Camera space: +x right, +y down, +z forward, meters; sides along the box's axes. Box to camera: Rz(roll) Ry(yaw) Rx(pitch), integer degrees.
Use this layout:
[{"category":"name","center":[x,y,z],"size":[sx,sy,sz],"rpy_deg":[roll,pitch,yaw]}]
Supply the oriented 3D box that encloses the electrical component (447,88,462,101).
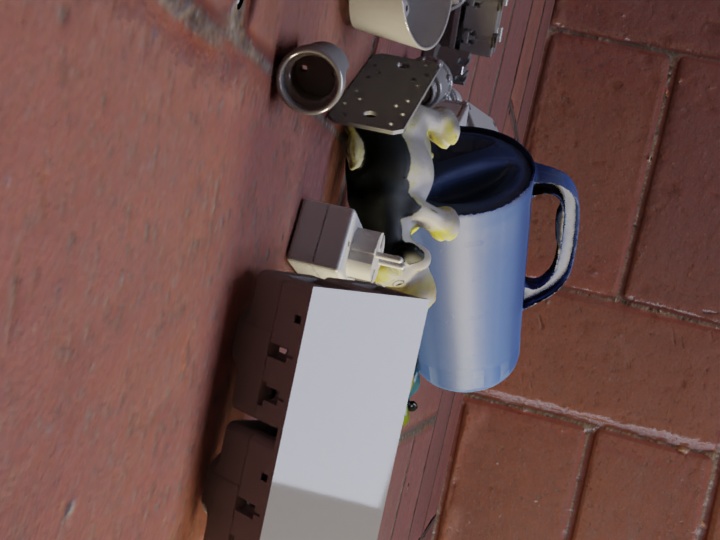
[{"category":"electrical component","center":[0.086,-0.179,1.151],"size":[0.078,0.040,0.040],"rpy_deg":[-23,125,-77]}]

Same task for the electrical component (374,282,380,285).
[{"category":"electrical component","center":[0.000,0.000,0.898],"size":[0.077,0.047,0.065],"rpy_deg":[-36,138,-74]}]

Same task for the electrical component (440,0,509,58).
[{"category":"electrical component","center":[0.127,-0.296,1.162],"size":[0.078,0.063,0.121],"rpy_deg":[-56,157,-62]}]

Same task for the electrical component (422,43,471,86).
[{"category":"electrical component","center":[0.088,-0.211,1.105],"size":[0.040,0.046,0.040],"rpy_deg":[13,90,-80]}]

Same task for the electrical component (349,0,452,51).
[{"category":"electrical component","center":[0.030,-0.209,0.758],"size":[0.099,0.064,0.099],"rpy_deg":[13,90,-79]}]

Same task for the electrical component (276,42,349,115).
[{"category":"electrical component","center":[-0.026,-0.117,0.646],"size":[0.046,0.040,0.040],"rpy_deg":[-67,167,-69]}]

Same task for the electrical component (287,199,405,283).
[{"category":"electrical component","center":[-0.005,-0.013,0.776],"size":[0.065,0.077,0.047],"rpy_deg":[63,41,-74]}]

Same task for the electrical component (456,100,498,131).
[{"category":"electrical component","center":[0.120,-0.113,1.138],"size":[0.109,0.056,0.108],"rpy_deg":[11,57,-66]}]

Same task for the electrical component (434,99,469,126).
[{"category":"electrical component","center":[0.067,-0.130,1.054],"size":[0.096,0.062,0.061],"rpy_deg":[-62,162,-54]}]

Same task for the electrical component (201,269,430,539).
[{"category":"electrical component","center":[-0.031,0.099,0.690],"size":[0.105,0.060,0.186],"rpy_deg":[8,96,-46]}]

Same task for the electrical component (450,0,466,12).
[{"category":"electrical component","center":[0.067,-0.255,0.917],"size":[0.057,0.058,0.078],"rpy_deg":[54,50,-72]}]

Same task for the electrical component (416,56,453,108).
[{"category":"electrical component","center":[0.056,-0.169,1.000],"size":[0.062,0.048,0.048],"rpy_deg":[-48,150,-55]}]
